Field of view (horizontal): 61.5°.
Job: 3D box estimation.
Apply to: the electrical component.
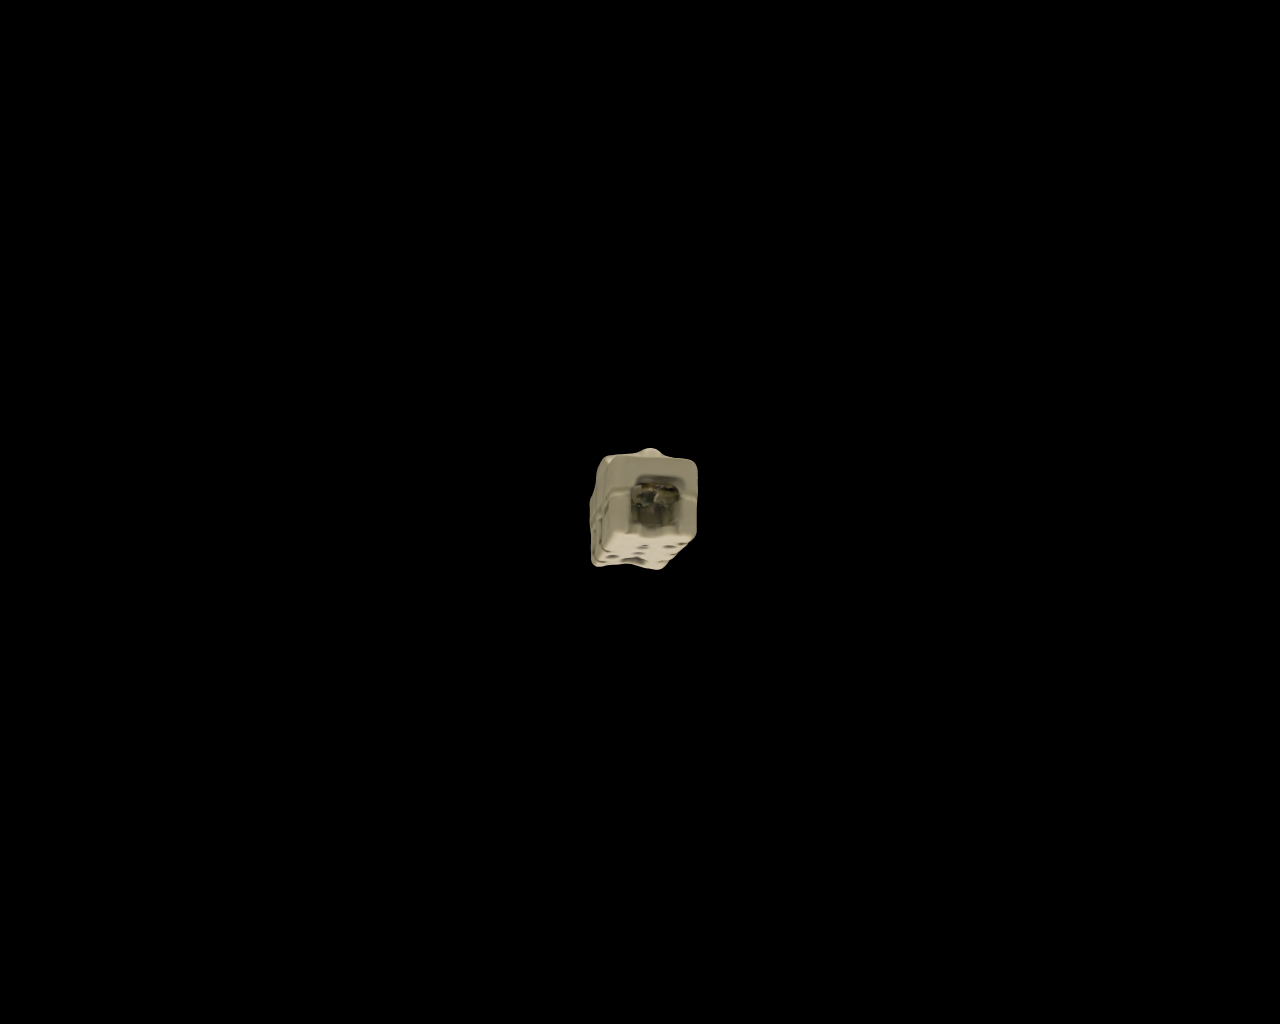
[{"bbox_3d":[0.001,-0.003,0.650,0.050,0.056,0.089,3,-16,-11],"label":"electrical component"}]
